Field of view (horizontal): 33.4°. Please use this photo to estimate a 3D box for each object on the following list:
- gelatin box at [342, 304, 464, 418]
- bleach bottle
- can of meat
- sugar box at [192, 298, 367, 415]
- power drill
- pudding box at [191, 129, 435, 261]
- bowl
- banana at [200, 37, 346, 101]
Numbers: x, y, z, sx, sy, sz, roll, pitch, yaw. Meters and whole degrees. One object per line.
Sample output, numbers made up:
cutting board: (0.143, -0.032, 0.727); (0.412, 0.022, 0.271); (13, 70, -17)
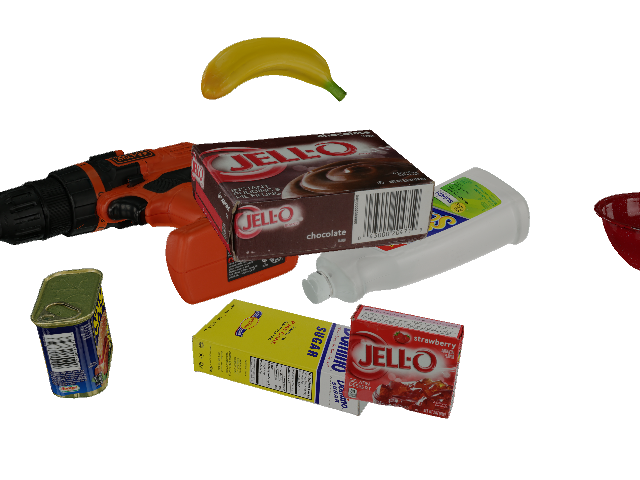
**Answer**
gelatin box: (0.065, 0.097, 0.852); (0.089, 0.073, 0.030); (10, 23, 12)
bleach bottle: (0.097, 0.007, 1.144); (0.250, 0.068, 0.103); (-26, 43, -22)
can of meat: (-0.228, 0.087, 0.995); (0.057, 0.084, 0.102); (-6, 25, -2)
sugar box: (-0.027, 0.110, 1.038); (0.176, 0.048, 0.093); (9, 26, 21)
power drill: (-0.119, -0.017, 0.753); (0.184, 0.057, 0.188); (-21, 32, -35)
pudding box: (-0.007, -0.028, 0.585); (0.113, 0.039, 0.090); (-5, 26, -20)
bowl: (0.349, -0.002, 1.044); (0.162, 0.055, 0.162); (0, 17, 0)
banana: (-0.051, -0.170, 1.050); (0.197, 0.070, 0.037); (-9, -35, -46)
